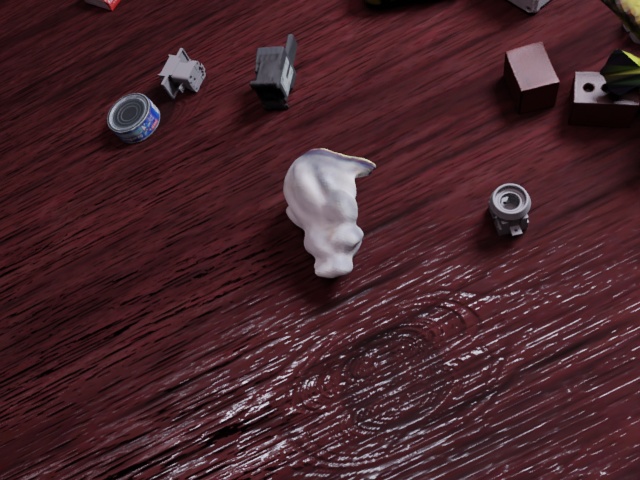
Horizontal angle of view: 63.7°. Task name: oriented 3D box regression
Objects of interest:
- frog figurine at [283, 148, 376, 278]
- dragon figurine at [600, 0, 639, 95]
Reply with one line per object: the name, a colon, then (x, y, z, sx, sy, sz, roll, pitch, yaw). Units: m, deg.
frog figurine: (0.002, -0.034, 0.683, 0.137, 0.121, 0.161, 3, 73, 53)
dragon figurine: (0.488, -0.218, 0.628, 0.244, 0.120, 0.416, -13, 67, -25)
